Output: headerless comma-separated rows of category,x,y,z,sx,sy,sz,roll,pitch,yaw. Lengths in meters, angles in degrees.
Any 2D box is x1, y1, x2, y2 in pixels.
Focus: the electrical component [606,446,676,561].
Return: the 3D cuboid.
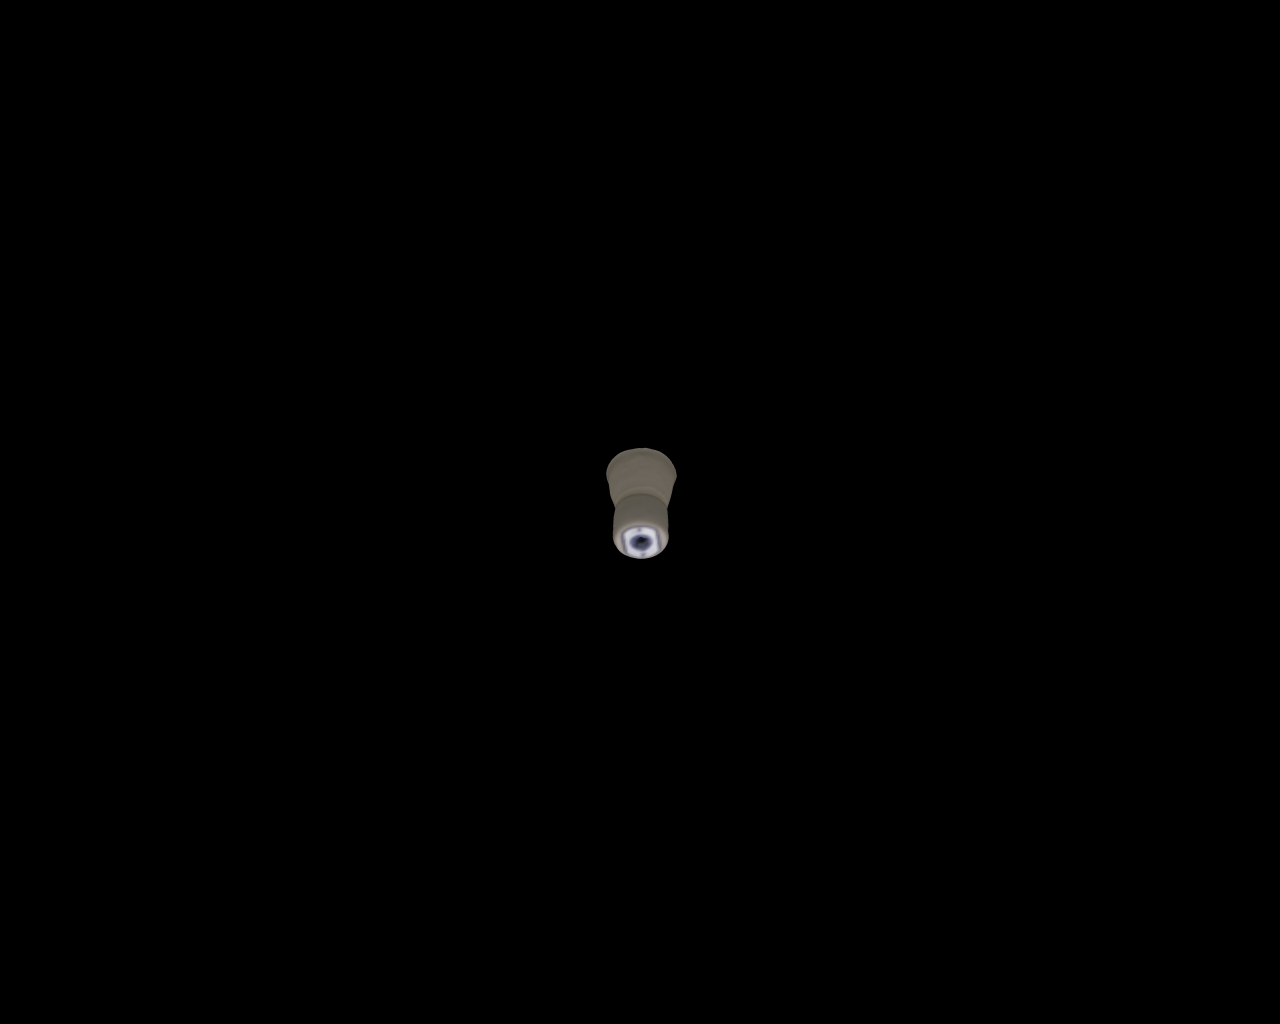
electrical component,0.001,-0.003,0.650,0.044,0.044,0.065,0,44,0
